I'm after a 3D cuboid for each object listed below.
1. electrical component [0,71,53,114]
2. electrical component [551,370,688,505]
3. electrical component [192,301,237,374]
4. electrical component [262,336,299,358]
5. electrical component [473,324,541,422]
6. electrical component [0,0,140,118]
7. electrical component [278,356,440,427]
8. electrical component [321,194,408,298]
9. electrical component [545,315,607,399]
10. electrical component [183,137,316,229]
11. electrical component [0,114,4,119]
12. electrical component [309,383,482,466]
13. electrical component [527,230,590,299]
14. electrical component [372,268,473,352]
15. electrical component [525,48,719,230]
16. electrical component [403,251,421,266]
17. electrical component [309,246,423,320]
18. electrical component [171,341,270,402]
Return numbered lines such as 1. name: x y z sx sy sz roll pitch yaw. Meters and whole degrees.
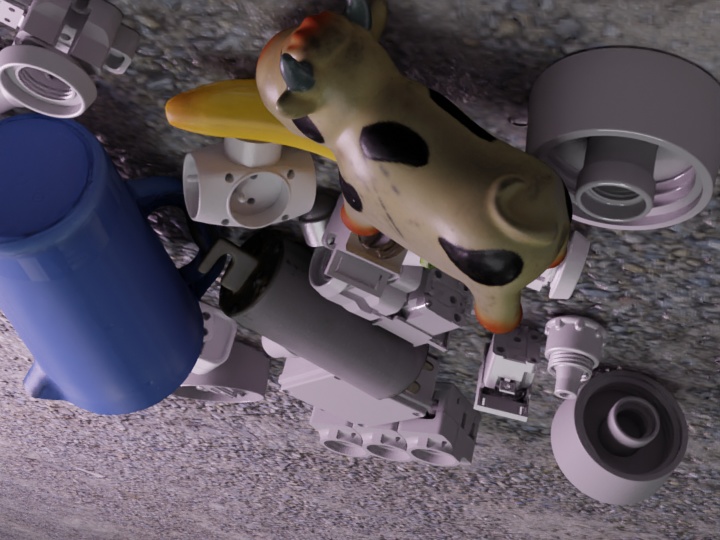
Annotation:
1. electrical component: -0.220 -0.120 0.680 0.065 0.044 0.044 -3 151 24
2. electrical component: 0.221 0.136 0.903 0.108 0.108 0.060 15 149 -1
3. electrical component: -0.173 0.059 1.017 0.095 0.053 0.059 23 154 -18
4. electrical component: -0.065 0.061 0.981 0.040 0.040 0.046 25 159 -22
5. electrical component: 0.121 0.081 0.878 0.042 0.081 0.063 12 127 3
6. electrical component: -0.174 -0.126 0.621 0.078 0.057 0.058 25 154 -21
7. electrical component: -0.001 0.098 1.001 0.109 0.056 0.109 28 153 -26
8. electrical component: 0.006 -0.028 0.717 0.042 0.081 0.064 25 176 -21
9. electrical component: 0.165 0.069 0.840 0.048 0.062 0.048 12 155 6
10. electrical component: -0.069 -0.071 0.682 0.077 0.044 0.079 -6 126 -22
11. electrical component: -0.296 -0.084 0.730 0.061 0.096 0.061 7 154 18
12. electrical component: 0.036 0.158 1.101 0.150 0.061 0.089 1 152 28
13. electrical component: 0.120 -0.009 0.719 0.055 0.048 0.066 20 156 6
14. electrical component: 0.050 0.026 0.839 0.081 0.042 0.064 28 148 -29
15. electrical component: 0.140 -0.061 0.577 0.108 0.060 0.108 12 155 6
16. electrical component: 0.053 -0.019 0.742 0.065 0.044 0.044 4 154 32
17. electrical component: 0.000 0.000 0.792 0.057 0.058 0.078 25 153 -29
18. electrical component: -0.142 0.108 1.093 0.099 0.064 0.099 12 155 6
